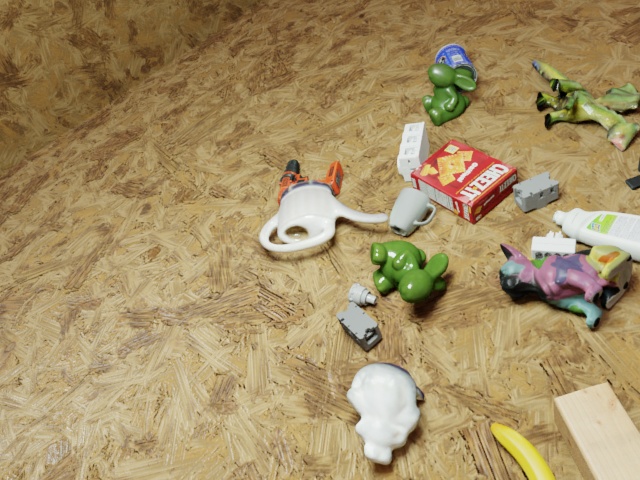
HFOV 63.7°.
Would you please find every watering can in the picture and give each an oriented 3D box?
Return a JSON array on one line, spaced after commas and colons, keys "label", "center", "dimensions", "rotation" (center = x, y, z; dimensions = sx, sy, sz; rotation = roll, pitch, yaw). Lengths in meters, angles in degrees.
[{"label": "watering can", "center": [0.004, -0.068, 1.357], "dimensions": [0.346, 0.102, 0.230], "rotation": [-14, 42, 12]}]

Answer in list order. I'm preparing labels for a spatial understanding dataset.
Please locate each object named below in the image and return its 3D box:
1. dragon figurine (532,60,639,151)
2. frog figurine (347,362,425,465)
[{"label": "dragon figurine", "center": [0.725, -0.383, 1.377], "dimensions": [0.243, 0.119, 0.421], "rotation": [3, 48, 4]}, {"label": "frog figurine", "center": [0.109, 0.308, 0.929], "dimensions": [0.138, 0.119, 0.163], "rotation": [23, 46, 17]}]
